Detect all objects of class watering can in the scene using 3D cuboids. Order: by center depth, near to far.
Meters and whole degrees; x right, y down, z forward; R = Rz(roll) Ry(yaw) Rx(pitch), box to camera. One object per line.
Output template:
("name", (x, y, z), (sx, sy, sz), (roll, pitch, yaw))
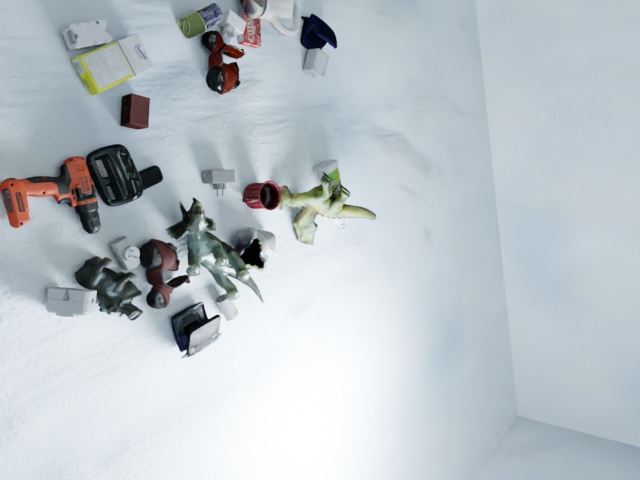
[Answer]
("watering can", (-0.165, -0.804, 1.608), (0.226, 0.103, 0.347), (-19, 93, -51))

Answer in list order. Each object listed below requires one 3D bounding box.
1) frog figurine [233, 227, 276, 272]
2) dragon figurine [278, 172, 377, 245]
("frog figurine", (-0.199, 0.017, 1.582), (0.135, 0.122, 0.162), (58, 14, -21))
("dragon figurine", (0.005, -0.089, 1.771), (0.405, 0.124, 0.242), (35, 98, -33))
